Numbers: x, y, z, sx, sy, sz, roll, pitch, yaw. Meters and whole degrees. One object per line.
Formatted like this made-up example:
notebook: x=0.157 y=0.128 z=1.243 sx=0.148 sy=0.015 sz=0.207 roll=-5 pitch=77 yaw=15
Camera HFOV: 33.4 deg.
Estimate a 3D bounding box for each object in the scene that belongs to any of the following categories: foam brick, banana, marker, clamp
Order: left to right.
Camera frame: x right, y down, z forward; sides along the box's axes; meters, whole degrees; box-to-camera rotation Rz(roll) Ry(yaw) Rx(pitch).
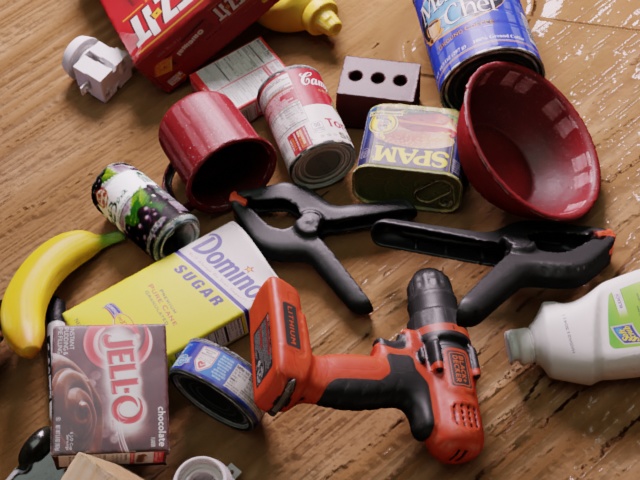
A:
banana: x=-0.238 y=0.039 z=0.931 sx=0.070 sy=0.037 sz=0.197 roll=-10 pitch=29 yaw=20
marker: x=-0.229 y=0.102 z=0.933 sx=0.020 sy=0.020 sz=0.121 roll=-11 pitch=57 yaw=-2
clamp: x=-0.006 y=0.001 z=0.968 sx=0.171 sy=0.039 sz=0.120 roll=10 pitch=55 yaw=12
foam brick: x=0.058 y=-0.142 z=1.046 sx=0.078 sy=0.051 sz=0.053 roll=7 pitch=58 yaw=10
clamp: x=0.165 y=0.020 z=0.901 sx=0.209 sy=0.036 sz=0.165 roll=-3 pitch=28 yaw=-16

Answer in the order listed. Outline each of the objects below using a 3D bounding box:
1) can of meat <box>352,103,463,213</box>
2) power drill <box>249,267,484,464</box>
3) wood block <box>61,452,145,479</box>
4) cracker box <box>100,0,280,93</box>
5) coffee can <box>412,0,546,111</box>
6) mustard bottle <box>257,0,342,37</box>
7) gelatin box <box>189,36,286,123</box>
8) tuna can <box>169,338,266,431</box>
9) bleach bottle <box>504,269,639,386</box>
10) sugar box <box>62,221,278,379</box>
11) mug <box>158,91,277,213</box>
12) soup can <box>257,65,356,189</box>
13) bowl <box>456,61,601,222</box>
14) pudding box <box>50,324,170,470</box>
can of meat: x=0.087 y=-0.079 z=1.001 sx=0.102 sy=0.057 sz=0.084 roll=7 pitch=55 yaw=9
power drill: x=0.039 y=0.084 z=0.859 sx=0.187 sy=0.057 sz=0.184 roll=11 pitch=45 yaw=-18
wood block: x=-0.173 y=0.266 z=0.748 sx=0.090 sy=0.090 sz=0.206 roll=26 pitch=79 yaw=22
cracker box: x=-0.154 y=-0.287 z=1.112 sx=0.164 sy=0.072 sz=0.214 roll=-38 pitch=57 yaw=12
coffee can: x=0.153 y=-0.202 z=1.046 sx=0.103 sy=0.103 sz=0.140 roll=-9 pitch=57 yaw=-1
mustard bottle: x=-0.042 y=-0.276 z=1.137 sx=0.096 sy=0.058 sz=0.192 roll=-40 pitch=62 yaw=-8
gelatin box: x=-0.076 y=-0.157 z=1.081 sx=0.089 sy=0.030 sz=0.073 roll=-31 pitch=58 yaw=-13
tuna can: x=-0.080 y=0.119 z=0.869 sx=0.086 sy=0.086 sz=0.033 roll=25 pitch=64 yaw=19
bleach bottle: x=0.278 y=0.061 z=0.889 sx=0.251 sy=0.068 sz=0.102 roll=-10 pitch=56 yaw=1
sugar box: x=-0.124 y=0.062 z=0.934 sx=0.176 sy=0.048 sz=0.093 roll=-31 pitch=60 yaw=-13
mug: x=-0.107 y=-0.077 z=1.005 sx=0.117 sy=0.093 sz=0.081 roll=-49 pitch=55 yaw=20
soup can: x=-0.013 y=-0.108 z=1.020 sx=0.068 sy=0.068 sz=0.102 roll=-19 pitch=58 yaw=-7
bowl: x=0.178 y=-0.079 z=0.967 sx=0.161 sy=0.055 sz=0.162 roll=17 pitch=57 yaw=-28
pudding box: x=-0.165 y=0.122 z=0.844 sx=0.090 sy=0.039 sz=0.113 roll=-1 pitch=61 yaw=-10
